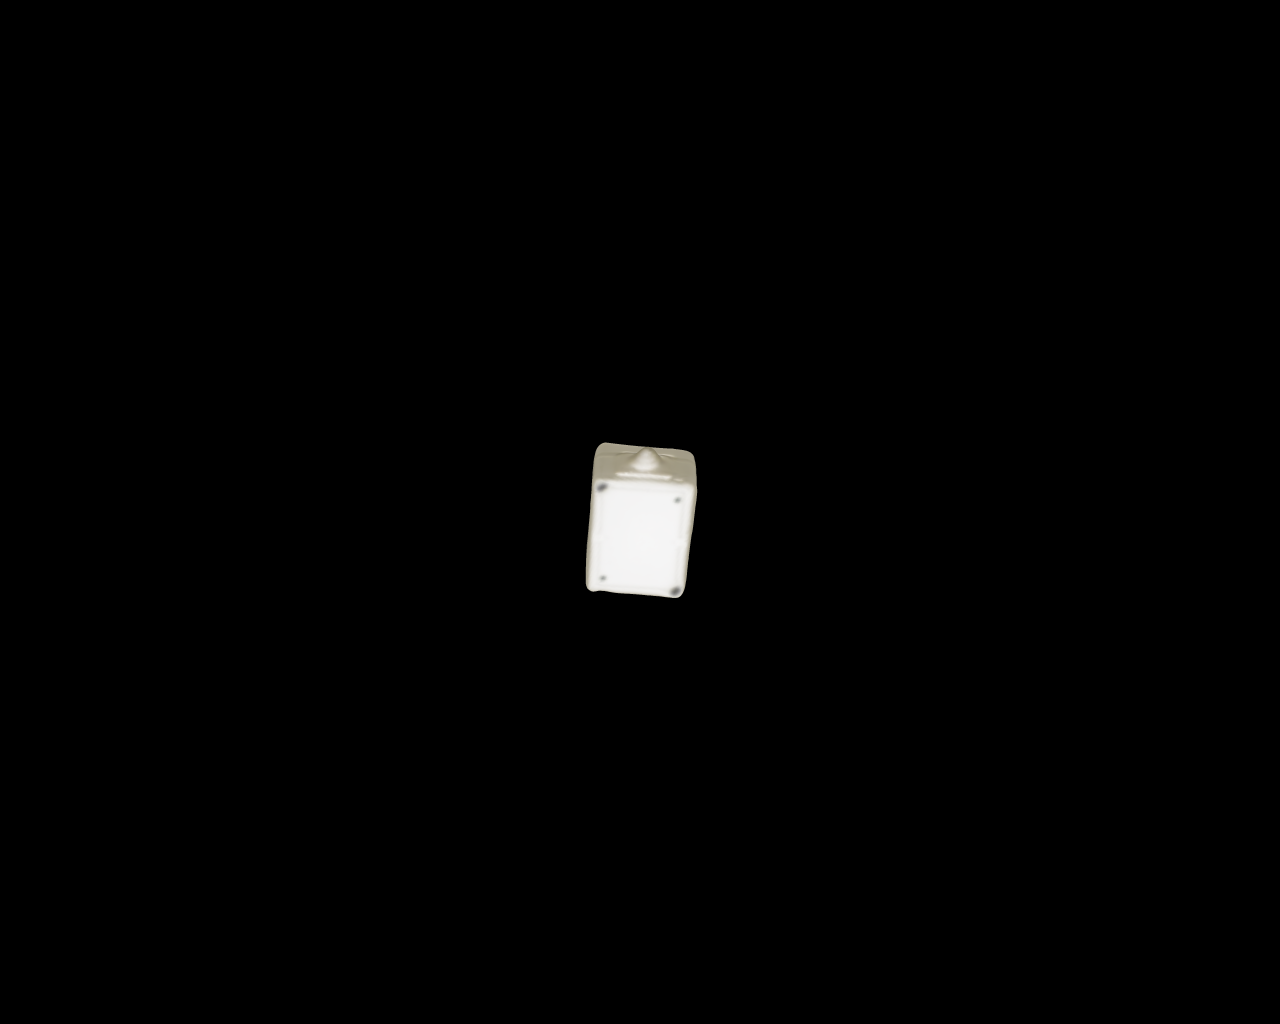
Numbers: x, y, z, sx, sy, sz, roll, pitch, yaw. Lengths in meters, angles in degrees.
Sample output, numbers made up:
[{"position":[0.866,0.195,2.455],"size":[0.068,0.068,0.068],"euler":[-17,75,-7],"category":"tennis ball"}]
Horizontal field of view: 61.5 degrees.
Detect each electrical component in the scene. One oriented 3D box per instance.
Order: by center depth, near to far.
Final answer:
[{"position":[0.001,-0.003,0.650],"size":[0.062,0.096,0.061],"euler":[4,28,-2],"category":"electrical component"}]
